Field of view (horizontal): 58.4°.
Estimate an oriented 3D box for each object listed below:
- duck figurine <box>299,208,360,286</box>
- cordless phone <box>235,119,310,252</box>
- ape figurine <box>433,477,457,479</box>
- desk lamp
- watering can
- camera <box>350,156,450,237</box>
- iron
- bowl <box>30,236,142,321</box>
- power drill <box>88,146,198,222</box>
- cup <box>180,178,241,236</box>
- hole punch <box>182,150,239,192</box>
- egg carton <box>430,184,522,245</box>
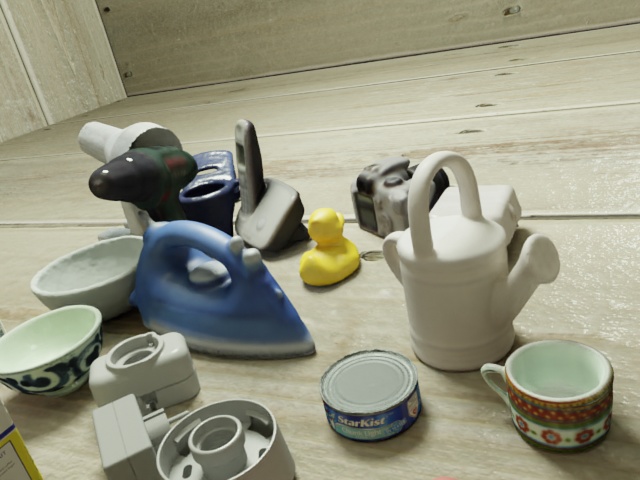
[{"bbox_3d":[0.007,0.003,0.743,0.077,0.086,0.105,2,27,29],"label":"duck figurine"},{"bbox_3d":[-0.089,-0.084,0.860,0.094,0.185,0.147,-23,26,-24],"label":"cordless phone"},{"bbox_3d":[0.073,0.173,0.317,0.078,0.092,0.076,-22,25,-22],"label":"ape figurine"},{"bbox_3d":[-0.314,-0.093,0.954,0.202,0.214,0.118,7,30,37],"label":"desk lamp"},{"bbox_3d":[0.128,0.013,0.523,0.172,0.194,0.101,0,26,27],"label":"watering can"},{"bbox_3d":[0.131,-0.072,0.834,0.137,0.101,0.142,-24,26,-25],"label":"camera"},{"bbox_3d":[-0.117,0.040,0.648,0.257,0.142,0.119,8,30,38],"label":"iron"},{"bbox_3d":[-0.289,0.061,0.768,0.167,0.075,0.167,-10,23,5],"label":"bowl"},{"bbox_3d":[-0.209,-0.026,0.758,0.075,0.209,0.229,-8,24,10],"label":"power drill"},{"bbox_3d":[-0.162,-0.044,0.918,0.118,0.095,0.091,-25,27,-27],"label":"cup"},{"bbox_3d":[-0.213,-0.120,1.121,0.108,0.091,0.101,-12,23,-1],"label":"hole punch"},{"bbox_3d":[0.194,-0.020,0.724,0.107,0.069,0.150,1,26,27],"label":"egg carton"}]
